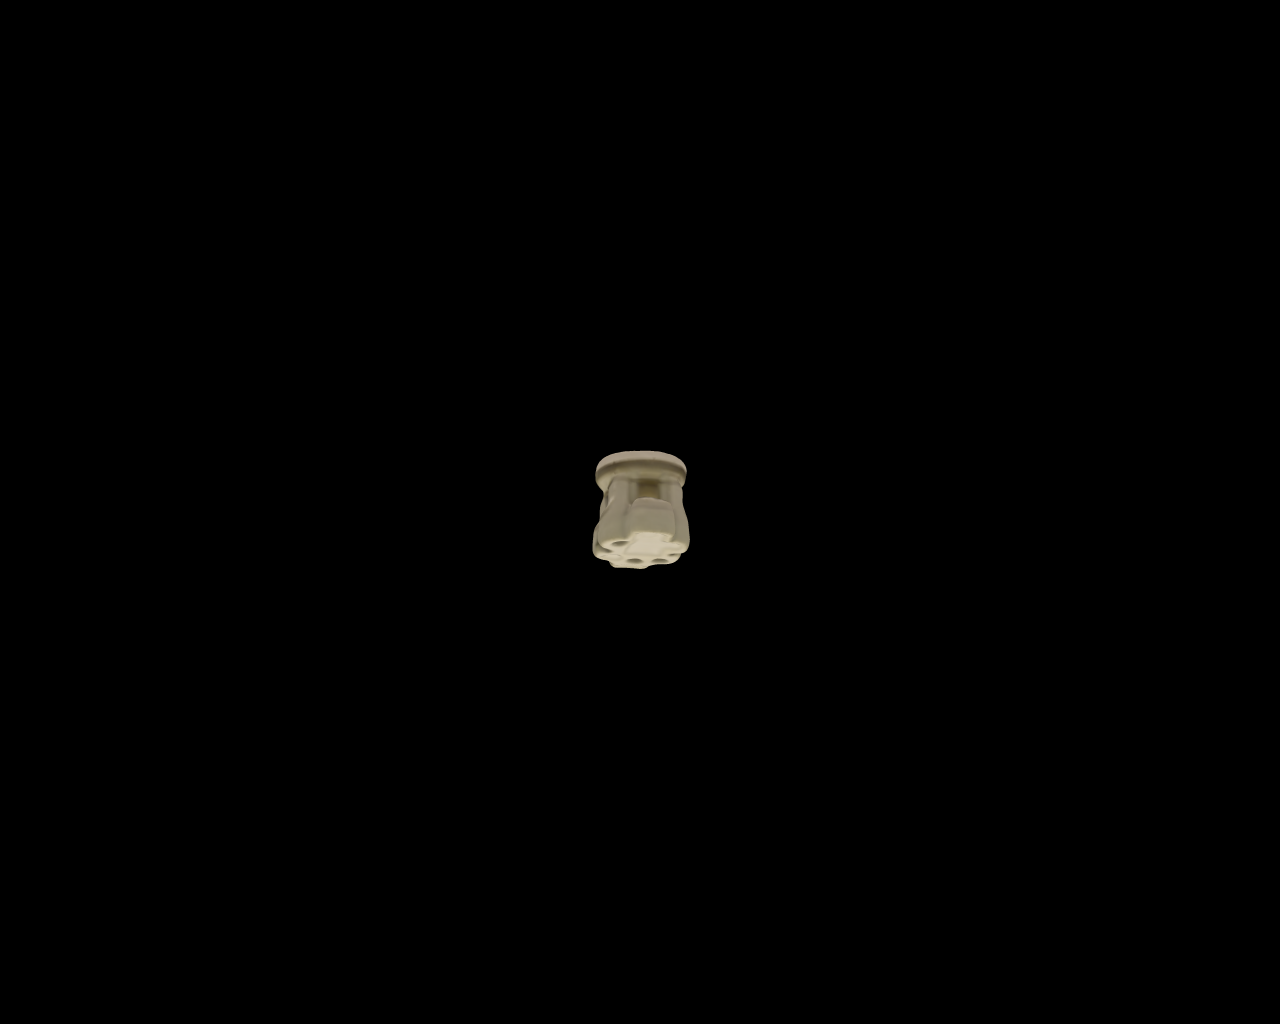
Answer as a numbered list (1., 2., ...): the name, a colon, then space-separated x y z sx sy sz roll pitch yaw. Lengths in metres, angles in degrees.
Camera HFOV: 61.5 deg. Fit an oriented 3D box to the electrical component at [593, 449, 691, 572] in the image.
1. electrical component: 0.001 -0.003 0.650 0.058 0.057 0.078 4 -20 -11
